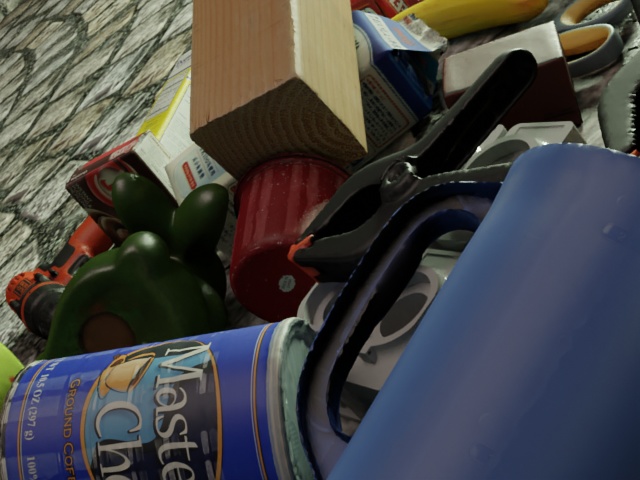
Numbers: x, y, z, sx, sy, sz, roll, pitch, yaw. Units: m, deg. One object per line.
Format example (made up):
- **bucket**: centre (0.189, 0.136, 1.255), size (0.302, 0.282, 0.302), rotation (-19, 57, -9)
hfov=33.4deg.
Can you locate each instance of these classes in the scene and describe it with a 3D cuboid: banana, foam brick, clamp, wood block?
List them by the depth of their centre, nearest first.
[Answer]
- **clamp**: centre (0.056, -0.034, 0.578), size (0.172, 0.039, 0.120), rotation (-25, 30, 31)
- **clamp**: centre (0.211, -0.108, 0.616), size (0.165, 0.036, 0.210), rotation (10, 59, 54)
- **foam brick**: centre (0.123, -0.096, 0.688), size (0.078, 0.053, 0.051), rotation (-17, 34, 15)
- **wood block**: centre (-0.033, -0.143, 0.771), size (0.091, 0.090, 0.206), rotation (-24, 47, 23)
- **banana**: centre (0.116, -0.178, 0.849), size (0.198, 0.037, 0.069), rotation (-5, 34, 52)

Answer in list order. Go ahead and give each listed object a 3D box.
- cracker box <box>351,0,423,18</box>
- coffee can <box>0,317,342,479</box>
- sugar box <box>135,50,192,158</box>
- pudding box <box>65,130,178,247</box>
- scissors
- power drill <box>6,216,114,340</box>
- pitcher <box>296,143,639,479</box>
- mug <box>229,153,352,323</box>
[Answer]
- **cracker box**: centre (0.038, -0.250, 1.032), size (0.164, 0.072, 0.213), rotation (-17, 36, 42)
- **coffee can**: centre (-0.069, 0.099, 0.522), size (0.140, 0.103, 0.102), rotation (-10, 35, 14)
- **sugar box**: centre (-0.115, -0.097, 0.989), size (0.048, 0.093, 0.176), rotation (-24, 31, 30)
- **pudding box**: centre (-0.147, -0.029, 0.906), size (0.090, 0.113, 0.039), rotation (-21, 30, 37)
- **scissors**: centre (0.151, -0.146, 0.783), size (0.096, 0.016, 0.202), rotation (-49, 27, -16)
- **power drill**: centre (-0.210, 0.011, 0.996), size (0.187, 0.057, 0.185), rotation (-49, 27, -14)
- **pitcher**: centre (0.065, 0.088, 0.422), size (0.242, 0.145, 0.149), rotation (-54, 13, -15)
- **mug**: centre (-0.005, 0.001, 0.706), size (0.117, 0.093, 0.081), rotation (-10, 41, 13)
